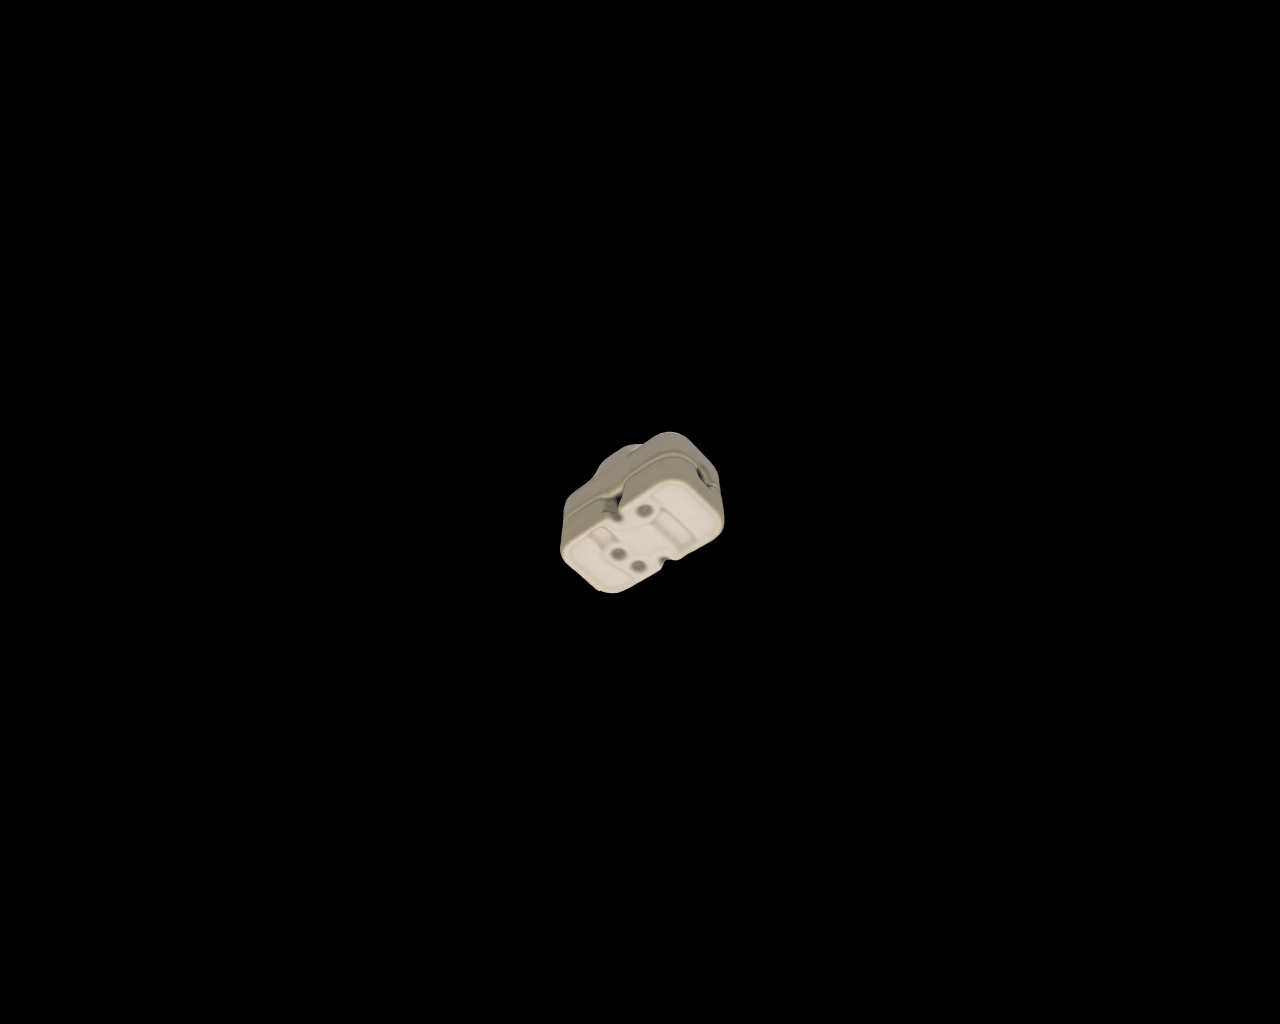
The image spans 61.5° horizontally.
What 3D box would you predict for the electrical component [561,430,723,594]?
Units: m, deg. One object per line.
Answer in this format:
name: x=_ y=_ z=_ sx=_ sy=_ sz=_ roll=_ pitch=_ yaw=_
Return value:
electrical component: x=0.001 y=-0.003 z=0.650 sx=0.095 sy=0.059 sz=0.053 roll=-33 pitch=-58 yaw=24
